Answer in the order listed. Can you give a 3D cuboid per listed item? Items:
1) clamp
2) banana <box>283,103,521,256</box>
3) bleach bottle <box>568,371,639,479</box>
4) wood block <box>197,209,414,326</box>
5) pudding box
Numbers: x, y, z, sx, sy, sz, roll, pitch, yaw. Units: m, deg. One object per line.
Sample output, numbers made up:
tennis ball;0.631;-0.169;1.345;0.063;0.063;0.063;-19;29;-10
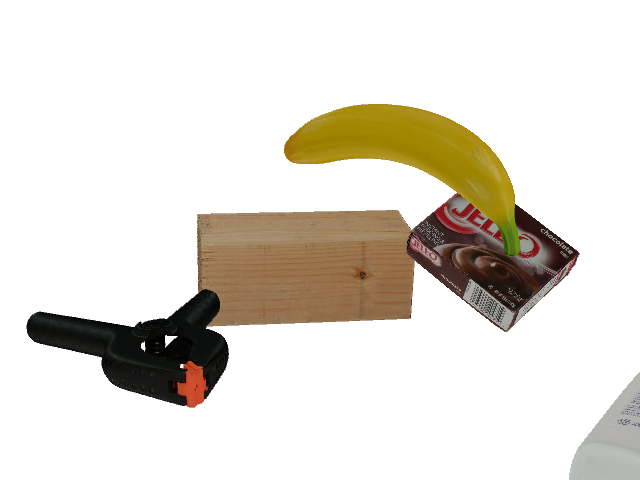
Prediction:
clamp;-0.121;0.079;0.833;0.164;0.036;0.210;-10;16;-30
banana;0.054;-0.056;0.711;0.198;0.070;0.037;27;14;34
bleach bottle;0.241;0.100;0.638;0.103;0.068;0.250;18;29;31
wood block;-0.018;0.026;1.061;0.206;0.091;0.090;-1;19;-9
pudding box;0.142;0.010;0.887;0.089;0.113;0.039;-38;-21;-28
